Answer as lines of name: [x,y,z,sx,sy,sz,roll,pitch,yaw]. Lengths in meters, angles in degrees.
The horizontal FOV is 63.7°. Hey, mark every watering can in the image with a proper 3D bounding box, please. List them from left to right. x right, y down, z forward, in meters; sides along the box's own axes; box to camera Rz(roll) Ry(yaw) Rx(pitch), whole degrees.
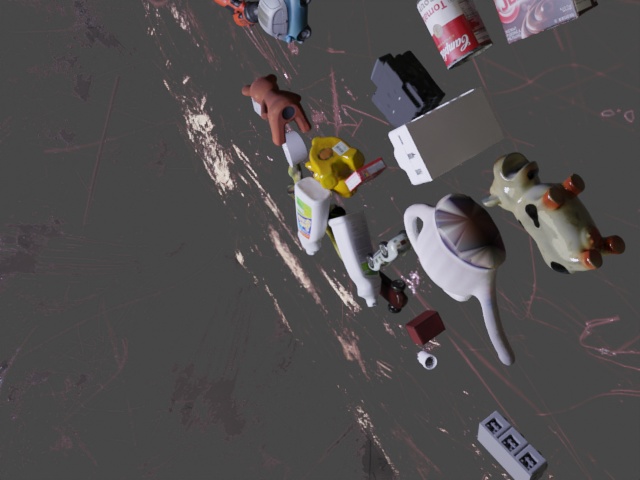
watering can: [0.276,0.057,0.951,0.352,0.105,0.220,55,161,21]

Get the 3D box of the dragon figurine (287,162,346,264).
dragon figurine: [0.005,-0.079,1.575,0.411,0.122,0.242,63,180,1]
